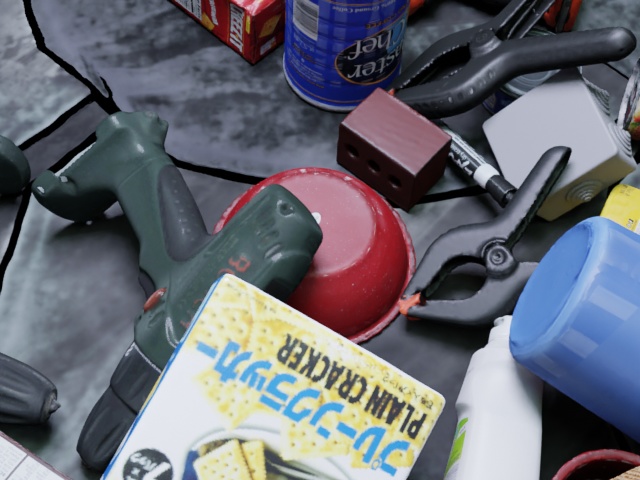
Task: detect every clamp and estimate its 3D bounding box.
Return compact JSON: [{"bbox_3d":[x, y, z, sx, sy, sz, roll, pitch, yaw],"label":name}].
[{"bbox_3d":[0.142,-0.158,0.864,0.210,0.036,0.164,-23,35,23],"label":"clamp"},{"bbox_3d":[0.134,0.005,0.782,0.171,0.039,0.120,-18,63,10],"label":"clamp"}]

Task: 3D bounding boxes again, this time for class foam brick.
[{"bbox_3d":[0.058,-0.073,0.851,0.078,0.053,0.051,37,64,18],"label":"foam brick"}]

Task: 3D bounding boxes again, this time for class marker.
[{"bbox_3d":[0.119,-0.063,0.848,0.020,0.020,0.121,-25,46,-16],"label":"marker"}]

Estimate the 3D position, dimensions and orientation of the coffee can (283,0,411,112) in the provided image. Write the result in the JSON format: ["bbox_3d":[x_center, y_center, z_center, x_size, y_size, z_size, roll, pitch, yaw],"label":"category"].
[{"bbox_3d":[0.022,-0.187,0.866,0.103,0.140,0.103,1,59,-2],"label":"coffee can"}]

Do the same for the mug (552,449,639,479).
[{"bbox_3d":[0.183,0.202,0.676,0.093,0.081,0.117,-12,60,-9],"label":"mug"}]

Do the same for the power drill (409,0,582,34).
[{"bbox_3d":[0.150,-0.267,0.970,0.188,0.057,0.184,11,63,7],"label":"power drill"}]

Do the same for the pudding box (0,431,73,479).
[{"bbox_3d":[-0.214,0.190,0.692,0.090,0.039,0.113,30,64,14],"label":"pudding box"}]

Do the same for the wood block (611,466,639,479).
[{"bbox_3d":[0.191,0.244,0.581,0.091,0.090,0.206,-25,96,-2],"label":"wood block"}]

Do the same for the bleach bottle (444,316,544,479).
[{"bbox_3d":[0.108,0.160,0.685,0.068,0.103,0.250,18,59,-1],"label":"bleach bottle"}]

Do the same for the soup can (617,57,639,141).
[{"bbox_3d":[0.302,-0.105,0.871,0.102,0.068,0.068,15,60,6],"label":"soup can"}]

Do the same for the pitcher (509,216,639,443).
[{"bbox_3d":[0.252,0.080,0.688,0.243,0.149,0.145,31,103,-4],"label":"pitcher"}]

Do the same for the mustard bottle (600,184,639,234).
[{"bbox_3d":[0.292,0.034,0.793,0.192,0.058,0.096,25,55,12],"label":"mustard bottle"}]

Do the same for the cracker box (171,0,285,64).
[{"bbox_3d":[-0.079,-0.281,0.958,0.214,0.072,0.164,40,66,18],"label":"cracker box"}]

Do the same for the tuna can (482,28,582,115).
[{"bbox_3d":[0.177,-0.139,0.906,0.086,0.034,0.086,1,59,-2],"label":"tuna can"}]

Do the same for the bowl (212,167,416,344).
[{"bbox_3d":[-0.005,0.001,0.803,0.162,0.055,0.162,1,59,-2],"label":"bowl"}]
